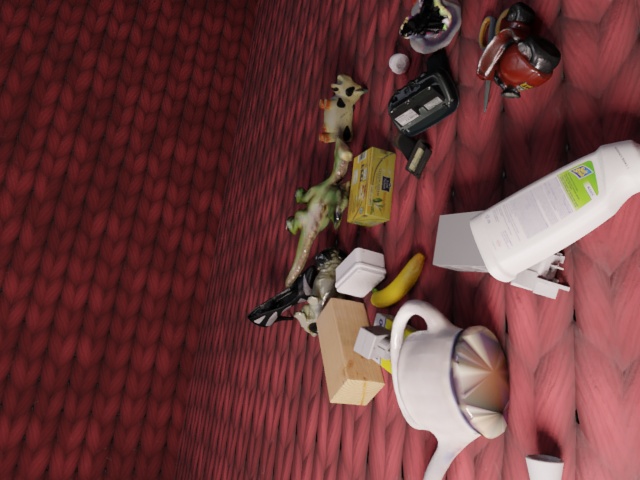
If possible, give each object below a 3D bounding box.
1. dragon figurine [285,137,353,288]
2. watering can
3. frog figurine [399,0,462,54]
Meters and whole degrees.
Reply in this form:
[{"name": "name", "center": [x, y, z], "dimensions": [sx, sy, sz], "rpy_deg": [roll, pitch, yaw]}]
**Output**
[{"name": "dragon figurine", "center": [0.004, -0.068, 1.344], "dimensions": [0.122, 0.414, 0.241], "rpy_deg": [17, -10, -15]}, {"name": "watering can", "center": [0.196, 0.262, 0.798], "dimensions": [0.104, 0.351, 0.222], "rpy_deg": [-1, -14, -30]}, {"name": "frog figurine", "center": [0.250, -0.478, 1.128], "dimensions": [0.123, 0.135, 0.162], "rpy_deg": [21, 24, 13]}]
